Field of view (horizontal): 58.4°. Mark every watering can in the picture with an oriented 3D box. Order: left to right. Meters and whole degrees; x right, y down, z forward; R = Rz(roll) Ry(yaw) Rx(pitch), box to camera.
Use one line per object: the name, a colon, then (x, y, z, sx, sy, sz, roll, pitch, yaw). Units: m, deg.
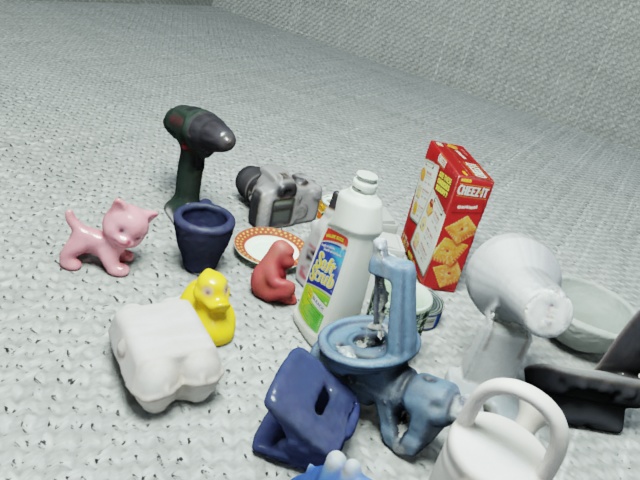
watering can: (0.167, 0.207, 0.545, 0.100, 0.194, 0.173, 20, 29, 12)

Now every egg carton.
egg carton: (-0.182, 0.128, 0.667, 0.107, 0.069, 0.150, -7, 34, -33)

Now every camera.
camera: (-0.087, -0.099, 1.089, 0.144, 0.101, 0.136, -11, 37, -38)

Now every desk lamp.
desk lamp: (0.240, 0.118, 0.719, 0.118, 0.213, 0.203, 13, 28, 0)

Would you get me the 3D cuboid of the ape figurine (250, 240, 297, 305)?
ape figurine: (-0.062, 0.043, 0.852, 0.076, 0.092, 0.078, 12, 28, -2)

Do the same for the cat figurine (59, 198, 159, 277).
cat figurine: (-0.302, -0.014, 0.823, 0.128, 0.118, 0.067, 8, 29, -11)

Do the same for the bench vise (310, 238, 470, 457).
bench vise: (0.094, 0.116, 0.652, 0.207, 0.220, 0.122, 21, 29, 15)

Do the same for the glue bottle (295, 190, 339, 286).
glue bottle: (0.008, 0.003, 0.868, 0.037, 0.173, 0.077, -15, 39, -41)

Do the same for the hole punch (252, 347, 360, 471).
hole punch: (-0.008, 0.183, 0.621, 0.101, 0.091, 0.109, 18, 29, 9)

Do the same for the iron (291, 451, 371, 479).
iron: (0.046, 0.256, 0.458, 0.119, 0.141, 0.257, -10, 36, -36)

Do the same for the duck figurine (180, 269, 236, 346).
duck figurine: (-0.147, 0.077, 0.758, 0.078, 0.086, 0.104, -6, 34, -32)

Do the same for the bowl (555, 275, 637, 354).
bowl: (0.420, 0.130, 0.924, 0.167, 0.075, 0.167, 11, 28, -6)

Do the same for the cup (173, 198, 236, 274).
cup: (-0.181, -0.004, 0.882, 0.092, 0.095, 0.117, 6, 29, -14)

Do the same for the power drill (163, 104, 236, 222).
power drill: (-0.209, -0.126, 0.970, 0.076, 0.208, 0.228, -7, 34, -33)

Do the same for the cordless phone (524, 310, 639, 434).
cordless phone: (0.366, 0.151, 0.745, 0.148, 0.185, 0.094, 8, 29, -9)
